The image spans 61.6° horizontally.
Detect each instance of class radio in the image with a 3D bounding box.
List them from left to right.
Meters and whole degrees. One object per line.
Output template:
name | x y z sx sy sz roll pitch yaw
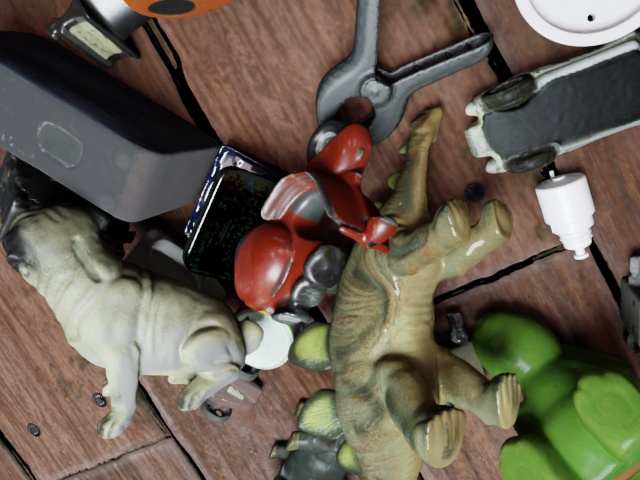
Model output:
radio | -0.222 -0.110 0.500 0.230 0.131 0.073 30 111 4

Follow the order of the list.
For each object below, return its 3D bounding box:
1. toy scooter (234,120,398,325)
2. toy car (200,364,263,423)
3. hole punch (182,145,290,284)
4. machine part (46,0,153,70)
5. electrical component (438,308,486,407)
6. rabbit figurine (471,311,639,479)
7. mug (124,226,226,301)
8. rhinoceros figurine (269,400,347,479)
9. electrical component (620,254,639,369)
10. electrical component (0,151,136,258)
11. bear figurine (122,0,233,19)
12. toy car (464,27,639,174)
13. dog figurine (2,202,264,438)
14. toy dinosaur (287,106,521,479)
toy scooter | -0.001 -0.001 0.425 0.075 0.135 0.183 22 106 -34
toy car | -0.159 0.132 0.609 0.202 0.053 0.089 35 110 3
hole punch | -0.066 -0.020 0.521 0.115 0.092 0.142 20 105 -26
machine part | -0.172 -0.212 0.490 0.139 0.084 0.039 -31 66 13
electrical component | 0.118 0.125 0.537 0.078 0.045 0.102 -27 103 -7
rabbit figurine | 0.211 0.124 0.463 0.159 0.170 0.121 13 120 -34
mug | -0.149 0.042 0.557 0.107 0.081 0.109 37 136 -12
rhinoceros figurine | -0.008 0.272 0.608 0.112 0.073 0.190 18 110 -3
electrical component | 0.276 0.061 0.458 0.021 0.063 0.093 -2 106 16
electrical component | -0.252 -0.043 0.530 0.058 0.115 0.134 -51 46 22
bear figurine | -0.113 -0.276 0.399 0.132 0.120 0.195 4 100 58
toy car | 0.215 -0.113 0.423 0.202 0.056 0.073 -19 108 22
dog figurine | -0.153 0.044 0.466 0.172 0.121 0.190 -22 108 -25
toy dinosaur | 0.060 0.114 0.459 0.199 0.105 0.471 -3 78 54
